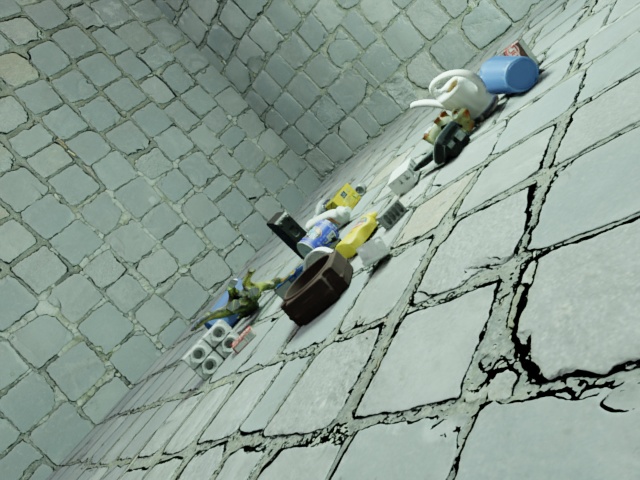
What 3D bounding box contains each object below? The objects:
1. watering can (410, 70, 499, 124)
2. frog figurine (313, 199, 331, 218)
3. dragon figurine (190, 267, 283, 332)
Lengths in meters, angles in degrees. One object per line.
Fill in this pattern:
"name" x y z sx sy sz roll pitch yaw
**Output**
"watering can" 0.469 -0.484 1.788 0.105 0.223 0.345 -63 12 -13
"frog figurine" 0.008 -0.125 2.474 0.158 0.121 0.141 -23 39 37
"dragon figurine" -0.300 0.253 1.998 0.413 0.124 0.237 -36 -29 -13
